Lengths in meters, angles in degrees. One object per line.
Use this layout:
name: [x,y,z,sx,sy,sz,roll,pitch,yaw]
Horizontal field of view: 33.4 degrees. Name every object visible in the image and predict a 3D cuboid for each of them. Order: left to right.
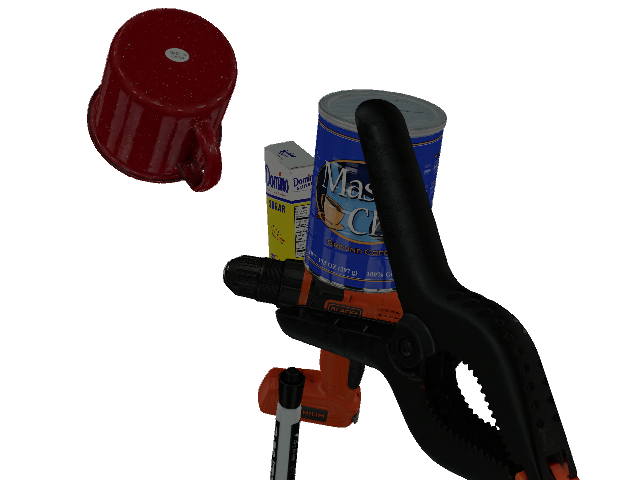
mug: [-0.096,-0.086,0.693,0.093,0.117,0.082,-19,-18,-26]
marker: [-0.024,0.140,0.759,0.020,0.121,0.020,4,32,-3]
sugar box: [-0.032,-0.021,1.276,0.048,0.176,0.093,-13,26,-19]
power drill: [-0.013,0.098,1.053,0.184,0.188,0.057,12,41,-1]
coffee can: [0.043,-0.042,0.874,0.103,0.140,0.103,5,24,-2]
clamp: [0.055,0.040,0.536,0.036,0.165,0.210,-12,42,-35]
